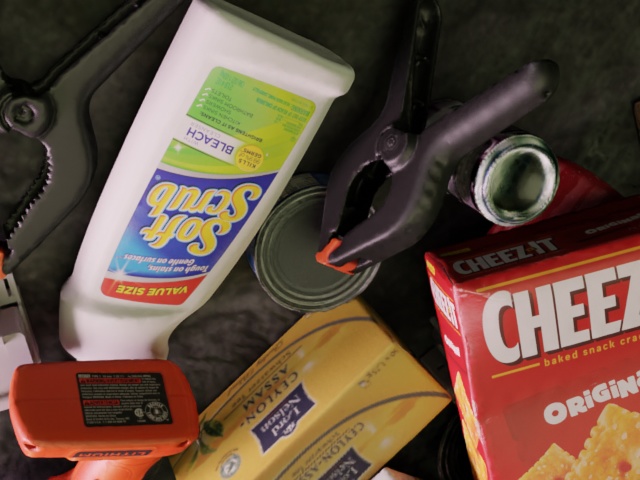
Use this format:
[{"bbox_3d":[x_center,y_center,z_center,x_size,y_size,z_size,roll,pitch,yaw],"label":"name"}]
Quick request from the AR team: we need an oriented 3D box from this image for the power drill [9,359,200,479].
[{"bbox_3d":[-0.162,0.145,0.630,0.184,0.057,0.188,0,140,-29],"label":"power drill"}]

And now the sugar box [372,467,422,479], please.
[{"bbox_3d":[0.082,0.207,0.711,0.048,0.093,0.176,-44,153,5],"label":"sugar box"}]

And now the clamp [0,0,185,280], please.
[{"bbox_3d":[-0.155,-0.079,0.590,0.164,0.036,0.210,1,112,-19],"label":"clamp"}]

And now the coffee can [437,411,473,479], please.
[{"bbox_3d":[0.167,0.179,0.770,0.103,0.103,0.140,-45,118,3],"label":"coffee can"}]

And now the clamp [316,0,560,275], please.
[{"bbox_3d":[0.060,-0.051,0.606,0.039,0.120,0.171,21,97,-38],"label":"clamp"}]

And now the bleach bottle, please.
[{"bbox_3d":[-0.080,-0.011,0.631,0.102,0.068,0.251,20,106,-24],"label":"bleach bottle"}]

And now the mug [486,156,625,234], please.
[{"bbox_3d":[0.165,0.004,0.711,0.081,0.093,0.117,-51,139,1],"label":"mug"}]

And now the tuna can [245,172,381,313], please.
[{"bbox_3d":[-0.004,0.001,0.677,0.086,0.034,0.086,-7,113,-16],"label":"tuna can"}]

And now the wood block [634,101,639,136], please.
[{"bbox_3d":[0.332,-0.086,0.724,0.206,0.090,0.091,-26,118,-8],"label":"wood block"}]

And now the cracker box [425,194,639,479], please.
[{"bbox_3d":[0.167,0.093,0.639,0.164,0.072,0.214,-15,109,-5],"label":"cracker box"}]
